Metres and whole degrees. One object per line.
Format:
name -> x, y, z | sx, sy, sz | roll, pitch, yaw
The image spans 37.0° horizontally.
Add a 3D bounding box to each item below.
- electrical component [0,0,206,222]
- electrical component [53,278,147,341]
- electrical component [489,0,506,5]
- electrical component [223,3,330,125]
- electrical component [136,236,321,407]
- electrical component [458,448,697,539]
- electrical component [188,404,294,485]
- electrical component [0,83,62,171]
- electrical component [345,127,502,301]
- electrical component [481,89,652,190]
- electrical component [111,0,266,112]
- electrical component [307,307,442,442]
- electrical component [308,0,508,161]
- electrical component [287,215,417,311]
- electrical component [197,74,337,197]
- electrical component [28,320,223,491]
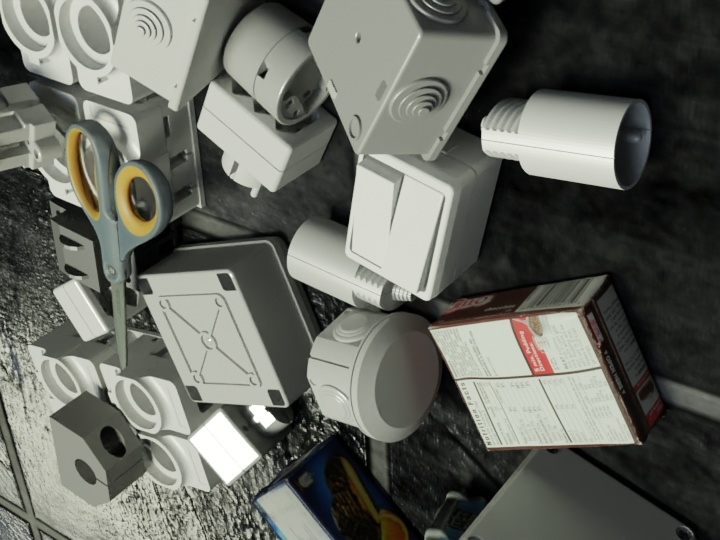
electrical component -> -0.171, -0.125, 0.714 | 0.105, 0.060, 0.186 | 21, 130, 30
electrical component -> -0.203, 0.021, 0.840 | 0.077, 0.066, 0.047 | -21, 103, 47
electrical component -> 0.061, -0.155, 0.476 | 0.047, 0.077, 0.065 | 47, 138, 5
electrical component -> -0.044, -0.119, 0.612 | 0.047, 0.055, 0.055 | 41, 137, 17
electrical component -> -0.088, 0.037, 0.756 | 0.109, 0.056, 0.108 | -3, 115, 43
electrical component -> 0.121, 0.171, 0.625 | 0.109, 0.109, 0.056 | 32, 137, 21
electrical component -> -0.075, 0.110, 0.796 | 0.077, 0.066, 0.047 | -43, 86, 19
electrical component -> -0.234, -0.089, 0.697 | 0.066, 0.055, 0.048 | 49, 141, 29
electrical component -> 0.031, -0.030, 0.600 | 0.062, 0.061, 0.096 | 30, 134, 23
electrical component -> 0.097, -0.067, 0.530 | 0.081, 0.043, 0.043 | 14, 126, 35
electrical component -> -0.091, -0.151, 0.598 | 0.048, 0.099, 0.099 | 32, 136, 3
electrical component -> 0.011, 0.063, 0.671 | 0.051, 0.080, 0.080 | 11, 124, 42
electrical component -> 0.019, -0.114, 0.535 | 0.099, 0.048, 0.099 | -59, 44, 46
electrical component -> 0.000, 0.000, 0.662 | 0.081, 0.043, 0.043 | 24, 131, 28
electrical component -> -0.062, -0.077, 0.661 | 0.066, 0.047, 0.076 | 41, 137, 12
electrical component -> -0.187, 0.109, 0.891 | 0.186, 0.060, 0.105 | 8, 123, 38
